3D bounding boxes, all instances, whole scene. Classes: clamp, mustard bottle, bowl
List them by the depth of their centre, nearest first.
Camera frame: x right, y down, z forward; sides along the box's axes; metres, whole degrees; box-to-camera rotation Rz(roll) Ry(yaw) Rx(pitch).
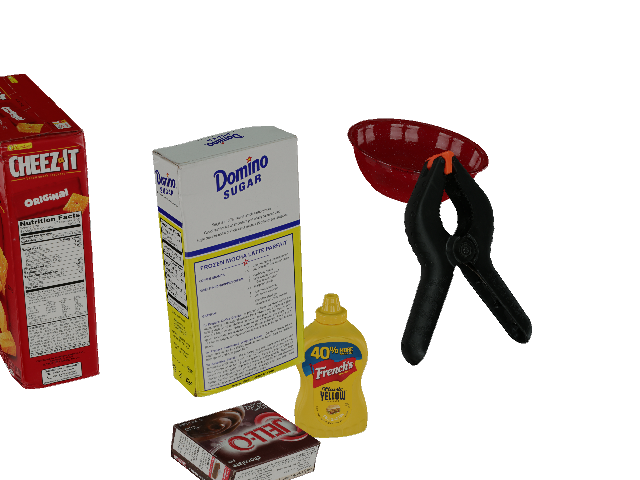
[{"bbox_3d":[0.101,0.017,0.861,0.120,0.171,0.039,-17,-1,-32],"label":"clamp"},{"bbox_3d":[0.105,-0.084,1.209,0.162,0.055,0.162,9,27,-5],"label":"bowl"},{"bbox_3d":[0.014,0.162,1.402,0.096,0.192,0.058,-1,17,-5],"label":"mustard bottle"}]

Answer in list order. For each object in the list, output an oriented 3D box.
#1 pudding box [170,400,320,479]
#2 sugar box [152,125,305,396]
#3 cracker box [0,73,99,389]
[{"bbox_3d":[-0.071,0.196,1.005,0.113,0.039,0.090,-11,28,-44],"label":"pudding box"},{"bbox_3d":[-0.061,0.014,0.740,0.093,0.176,0.048,-16,26,-31],"label":"sugar box"},{"bbox_3d":[-0.244,-0.010,0.874,0.072,0.214,0.164,-12,28,-27],"label":"cracker box"}]
